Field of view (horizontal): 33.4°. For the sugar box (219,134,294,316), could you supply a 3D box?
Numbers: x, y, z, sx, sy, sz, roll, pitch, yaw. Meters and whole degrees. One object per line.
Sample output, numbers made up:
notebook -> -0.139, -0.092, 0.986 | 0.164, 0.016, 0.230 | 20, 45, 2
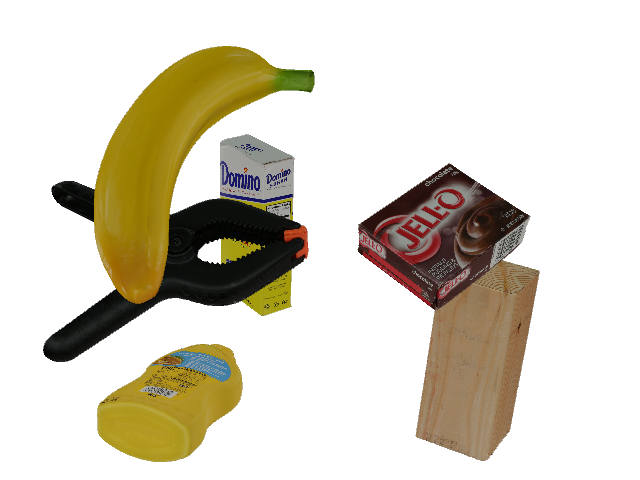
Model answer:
sugar box -> -0.071, -0.017, 1.154 | 0.048, 0.176, 0.093 | -17, 29, -31

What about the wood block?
wood block -> 0.177, 0.130, 1.210 | 0.090, 0.206, 0.090 | 16, 23, 24

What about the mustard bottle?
mustard bottle -> -0.130, 0.146, 1.037 | 0.096, 0.058, 0.191 | 8, 19, 18

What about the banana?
banana -> -0.069, -0.049, 0.535 | 0.070, 0.037, 0.197 | 17, 46, 15

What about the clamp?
clamp -> -0.117, 0.004, 0.832 | 0.210, 0.164, 0.036 | -12, -35, -6

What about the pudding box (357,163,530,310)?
pudding box -> 0.100, -0.005, 0.871 | 0.113, 0.039, 0.090 | -33, 55, -30
